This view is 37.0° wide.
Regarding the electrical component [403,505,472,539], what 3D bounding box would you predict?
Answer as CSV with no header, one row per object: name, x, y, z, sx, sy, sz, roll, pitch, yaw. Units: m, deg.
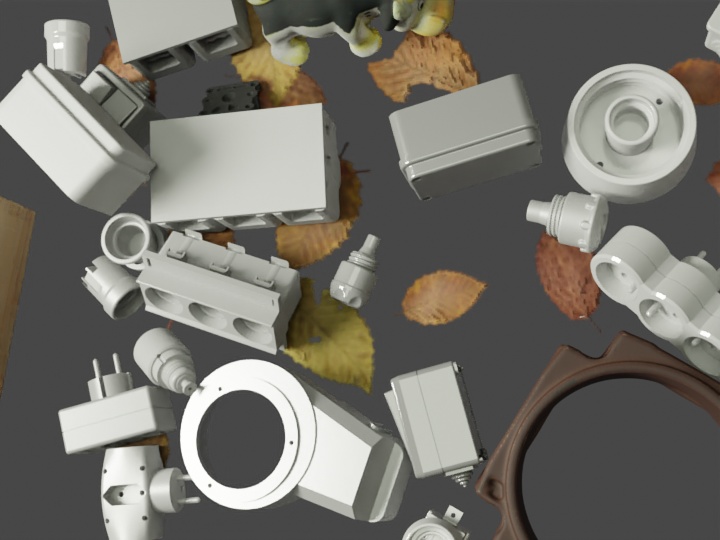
electrical component,0.059,0.217,0.840,0.048,0.055,0.066,28,88,14

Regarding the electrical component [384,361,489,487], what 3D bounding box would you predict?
electrical component,0.062,0.126,0.850,0.061,0.062,0.096,-17,78,9

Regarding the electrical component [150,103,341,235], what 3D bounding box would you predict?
electrical component,-0.096,-0.083,0.915,0.150,0.062,0.089,-4,80,11

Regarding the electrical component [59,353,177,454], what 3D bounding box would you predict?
electrical component,-0.209,0.110,0.915,0.083,0.047,0.075,-16,78,8

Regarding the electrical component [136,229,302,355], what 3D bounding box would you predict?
electrical component,-0.115,0.016,0.898,0.121,0.078,0.063,18,57,13

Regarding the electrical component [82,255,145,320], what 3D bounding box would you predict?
electrical component,-0.214,0.014,0.935,0.046,0.040,0.040,41,91,20

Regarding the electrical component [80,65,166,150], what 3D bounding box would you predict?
electrical component,-0.222,-0.133,0.948,0.062,0.061,0.096,42,91,14

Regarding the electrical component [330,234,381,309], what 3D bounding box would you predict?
electrical component,0.000,0.000,0.897,0.035,0.035,0.061,23,84,14

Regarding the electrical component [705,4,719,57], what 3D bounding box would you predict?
electrical component,0.334,-0.201,0.854,0.100,0.048,0.099,32,89,14

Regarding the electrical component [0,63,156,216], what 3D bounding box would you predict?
electrical component,-0.230,-0.106,0.873,0.113,0.078,0.057,45,94,13

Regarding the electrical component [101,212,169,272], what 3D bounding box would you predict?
electrical component,-0.192,-0.023,0.928,0.045,0.055,0.045,-2,81,11

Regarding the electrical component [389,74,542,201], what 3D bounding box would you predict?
electrical component,0.088,-0.105,0.873,0.113,0.078,0.057,-17,76,8

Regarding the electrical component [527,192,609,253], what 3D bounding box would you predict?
electrical component,0.166,-0.042,0.866,0.062,0.048,0.048,14,84,20

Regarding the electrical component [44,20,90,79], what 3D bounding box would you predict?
electrical component,-0.267,-0.200,0.980,0.040,0.040,0.046,-1,87,11

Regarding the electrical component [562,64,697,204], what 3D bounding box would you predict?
electrical component,0.216,-0.111,0.857,0.108,0.060,0.108,-2,81,11

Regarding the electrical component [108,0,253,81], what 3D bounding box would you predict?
electrical component,-0.171,-0.275,0.961,0.105,0.060,0.186,-17,78,8

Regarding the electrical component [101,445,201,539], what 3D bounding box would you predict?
electrical component,-0.171,0.185,0.897,0.079,0.043,0.077,-7,80,11

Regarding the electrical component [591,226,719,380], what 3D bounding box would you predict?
electrical component,0.255,0.014,0.836,0.138,0.052,0.074,42,67,14

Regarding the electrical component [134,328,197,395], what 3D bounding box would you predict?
electrical component,-0.159,0.080,0.900,0.040,0.040,0.078,-52,44,0
